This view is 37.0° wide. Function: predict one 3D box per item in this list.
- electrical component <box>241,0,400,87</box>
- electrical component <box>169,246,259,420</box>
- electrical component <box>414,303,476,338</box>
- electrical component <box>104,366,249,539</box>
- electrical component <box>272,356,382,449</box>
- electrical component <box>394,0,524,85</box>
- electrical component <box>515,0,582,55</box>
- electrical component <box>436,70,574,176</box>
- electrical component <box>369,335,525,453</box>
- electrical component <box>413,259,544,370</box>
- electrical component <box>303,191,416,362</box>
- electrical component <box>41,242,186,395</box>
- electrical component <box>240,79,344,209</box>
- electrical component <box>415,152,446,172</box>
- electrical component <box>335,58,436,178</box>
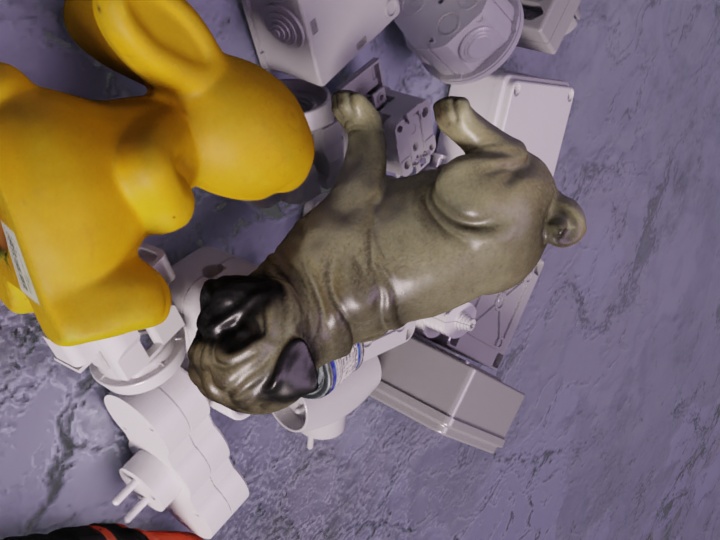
[{"bbox_3d":[-0.023,-0.170,0.640,0.099,0.048,0.099,-48,145,-27],"label":"electrical component"},{"bbox_3d":[-0.087,0.037,0.661,0.054,0.059,0.095,-38,136,-37],"label":"electrical component"},{"bbox_3d":[0.053,0.029,0.832,0.043,0.081,0.043,-31,131,-42],"label":"electrical component"},{"bbox_3d":[-0.123,0.123,0.665,0.073,0.052,0.138,-46,140,-30],"label":"electrical component"},{"bbox_3d":[-0.028,0.097,0.790,0.077,0.044,0.079,-26,134,-40],"label":"electrical component"},{"bbox_3d":[0.068,-0.173,0.742,0.051,0.080,0.080,30,83,-51],"label":"electrical component"},{"bbox_3d":[0.155,-0.213,0.868,0.076,0.047,0.083,36,79,-55],"label":"electrical component"},{"bbox_3d":[0.114,-0.104,0.863,0.109,0.056,0.108,-7,114,-52],"label":"electrical component"},{"bbox_3d":[0.058,0.090,0.846,0.109,0.109,0.056,30,85,-56],"label":"electrical component"},{"bbox_3d":[0.095,0.018,0.906,0.109,0.056,0.108,30,84,-56],"label":"electrical component"},{"bbox_3d":[0.000,0.000,0.763,0.078,0.057,0.113,-20,124,-48],"label":"electrical component"},{"bbox_3d":[-0.131,0.032,0.600,0.078,0.058,0.057,-47,138,-28],"label":"electrical component"},{"bbox_3d":[-0.043,-0.081,0.660,0.078,0.058,0.057,-35,137,-39],"label":"electrical component"},{"bbox_3d":[0.048,-0.051,0.817,0.040,0.040,0.078,6,103,-55],"label":"electrical component"},{"bbox_3d":[0.015,-0.096,0.726,0.042,0.064,0.081,-45,139,-32],"label":"electrical component"}]
